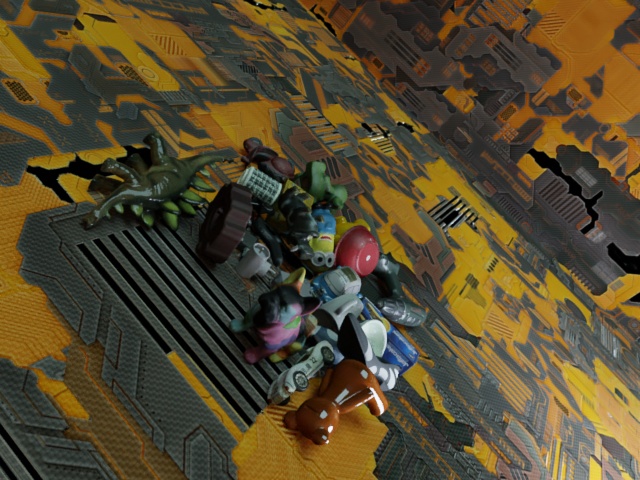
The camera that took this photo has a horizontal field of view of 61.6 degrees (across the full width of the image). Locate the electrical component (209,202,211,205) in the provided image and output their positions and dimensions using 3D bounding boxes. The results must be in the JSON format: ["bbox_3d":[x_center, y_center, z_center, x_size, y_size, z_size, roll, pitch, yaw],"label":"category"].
[{"bbox_3d":[-0.244,-0.053,1.291,0.063,0.021,0.094,25,35,-28],"label":"electrical component"}]

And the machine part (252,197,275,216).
[{"bbox_3d":[-0.184,-0.094,1.366,0.139,0.039,0.084,16,19,-18],"label":"machine part"}]

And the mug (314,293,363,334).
[{"bbox_3d":[0.052,0.163,1.249,0.081,0.109,0.107,45,49,16],"label":"mug"}]

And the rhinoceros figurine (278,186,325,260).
[{"bbox_3d":[-0.054,-0.042,1.327,0.073,0.112,0.190,28,35,-57],"label":"rhinoceros figurine"}]

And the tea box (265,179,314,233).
[{"bbox_3d":[-0.082,-0.082,1.473,0.098,0.068,0.170,36,30,-13],"label":"tea box"}]

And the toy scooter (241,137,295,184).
[{"bbox_3d":[-0.161,-0.221,1.554,0.184,0.075,0.135,39,29,1],"label":"toy scooter"}]

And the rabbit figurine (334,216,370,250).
[{"bbox_3d":[0.026,-0.024,1.515,0.162,0.121,0.173,-8,42,-43],"label":"rabbit figurine"}]

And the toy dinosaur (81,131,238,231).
[{"bbox_3d":[-0.343,-0.133,1.203,0.198,0.105,0.471,47,38,-7],"label":"toy dinosaur"}]

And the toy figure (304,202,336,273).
[{"bbox_3d":[0.001,-0.004,1.390,0.082,0.089,0.180,1,78,-3],"label":"toy figure"}]

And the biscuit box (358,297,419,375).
[{"bbox_3d":[0.156,0.241,1.346,0.203,0.063,0.059,44,31,4],"label":"biscuit box"}]

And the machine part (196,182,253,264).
[{"bbox_3d":[-0.209,-0.040,1.173,0.056,0.179,0.179,24,35,-26],"label":"machine part"}]

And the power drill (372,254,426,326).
[{"bbox_3d":[0.200,0.140,1.488,0.232,0.086,0.207,30,24,-42],"label":"power drill"}]

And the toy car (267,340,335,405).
[{"bbox_3d":[-0.036,0.264,1.077,0.056,0.073,0.202,51,31,7],"label":"toy car"}]

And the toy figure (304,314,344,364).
[{"bbox_3d":[-0.007,0.210,1.201,0.154,0.064,0.058,44,71,0],"label":"toy figure"}]

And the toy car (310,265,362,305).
[{"bbox_3d":[0.046,0.112,1.344,0.161,0.103,0.109,-3,52,-54],"label":"toy car"}]

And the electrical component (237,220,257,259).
[{"bbox_3d":[-0.186,-0.008,1.277,0.078,0.045,0.102,37,30,-7],"label":"electrical component"}]

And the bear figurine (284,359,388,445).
[{"bbox_3d":[0.033,0.332,1.054,0.196,0.120,0.131,-45,133,-36],"label":"bear figurine"}]

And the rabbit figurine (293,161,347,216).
[{"bbox_3d":[0.022,-0.144,1.625,0.170,0.121,0.159,13,48,-37],"label":"rabbit figurine"}]

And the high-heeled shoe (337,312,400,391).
[{"bbox_3d":[0.120,0.241,1.184,0.086,0.248,0.145,18,36,42],"label":"high-heeled shoe"}]

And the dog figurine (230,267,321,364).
[{"bbox_3d":[-0.064,0.147,1.052,0.191,0.219,0.108,6,49,-45],"label":"dog figurine"}]
